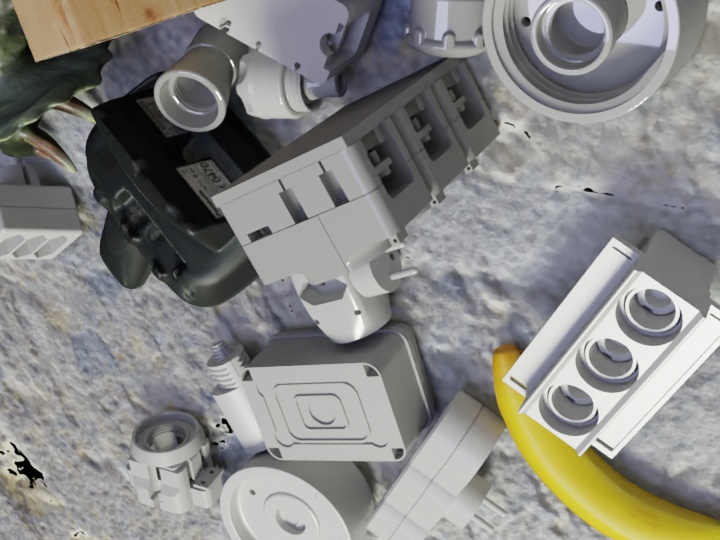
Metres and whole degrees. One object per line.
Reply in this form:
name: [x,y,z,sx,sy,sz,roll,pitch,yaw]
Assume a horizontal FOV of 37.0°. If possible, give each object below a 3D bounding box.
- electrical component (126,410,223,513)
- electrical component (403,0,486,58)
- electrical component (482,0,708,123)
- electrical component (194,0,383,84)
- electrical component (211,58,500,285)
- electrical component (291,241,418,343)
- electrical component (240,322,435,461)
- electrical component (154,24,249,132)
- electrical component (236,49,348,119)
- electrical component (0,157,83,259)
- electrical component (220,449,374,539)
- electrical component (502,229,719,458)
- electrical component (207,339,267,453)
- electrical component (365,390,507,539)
electrical component: [-0.147,0.148,0.839,0.078,0.058,0.057,10,124,24]
electrical component: [0.049,-0.146,0.574,0.048,0.048,0.062,13,115,22]
electrical component: [0.114,-0.126,0.539,0.108,0.060,0.108,13,122,22]
electrical component: [-0.038,-0.153,0.609,0.089,0.055,0.050,30,127,10]
electrical component: [0.005,-0.054,0.582,0.089,0.150,0.061,-20,105,35]
electrical component: [0.000,0.000,0.683,0.079,0.043,0.077,-15,109,34]
electrical component: [-0.014,0.082,0.728,0.113,0.057,0.078,-5,114,31]
electrical component: [-0.093,-0.120,0.651,0.044,0.065,0.044,10,136,9]
electrical component: [-0.039,-0.112,0.641,0.062,0.043,0.043,4,118,25]
electrical component: [-0.249,-0.051,0.782,0.047,0.066,0.076,-32,70,37]
electrical component: [-0.041,0.172,0.793,0.108,0.060,0.108,13,122,22]
electrical component: [0.148,0.040,0.613,0.079,0.063,0.121,35,128,6]
electrical component: [-0.084,0.087,0.778,0.043,0.043,0.081,-18,106,35]
electrical component: [0.064,0.149,0.728,0.074,0.052,0.138,34,128,7]
